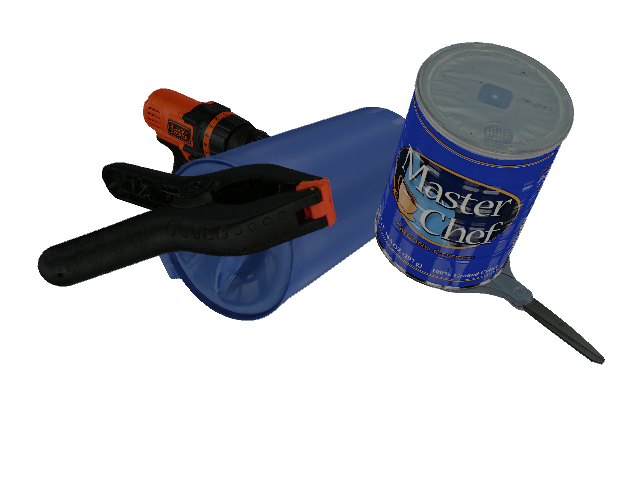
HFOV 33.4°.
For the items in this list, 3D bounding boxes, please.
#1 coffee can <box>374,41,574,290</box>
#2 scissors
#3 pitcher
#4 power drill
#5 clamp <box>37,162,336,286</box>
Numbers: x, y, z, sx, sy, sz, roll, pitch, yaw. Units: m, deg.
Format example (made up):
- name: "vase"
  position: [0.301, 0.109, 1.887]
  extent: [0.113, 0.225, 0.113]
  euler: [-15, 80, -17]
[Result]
- name: "coffee can"
  position: [0.100, -0.048, 0.727]
  extent: [0.102, 0.103, 0.140]
  euler: [0, -39, -11]
- name: "scissors"
  position: [0.157, 0.052, 0.946]
  extent: [0.096, 0.016, 0.202]
  euler: [-17, 44, -13]
- name: "pitcher"
  position: [-0.017, -0.033, 0.916]
  extent: [0.149, 0.145, 0.242]
  euler: [27, 33, 26]
- name: "power drill"
  position: [-0.110, -0.051, 1.107]
  extent: [0.185, 0.188, 0.057]
  euler: [28, 37, 34]
- name: "clamp"
  position: [-0.080, -0.011, 0.629]
  extent: [0.172, 0.039, 0.120]
  euler: [-1, 39, 24]
